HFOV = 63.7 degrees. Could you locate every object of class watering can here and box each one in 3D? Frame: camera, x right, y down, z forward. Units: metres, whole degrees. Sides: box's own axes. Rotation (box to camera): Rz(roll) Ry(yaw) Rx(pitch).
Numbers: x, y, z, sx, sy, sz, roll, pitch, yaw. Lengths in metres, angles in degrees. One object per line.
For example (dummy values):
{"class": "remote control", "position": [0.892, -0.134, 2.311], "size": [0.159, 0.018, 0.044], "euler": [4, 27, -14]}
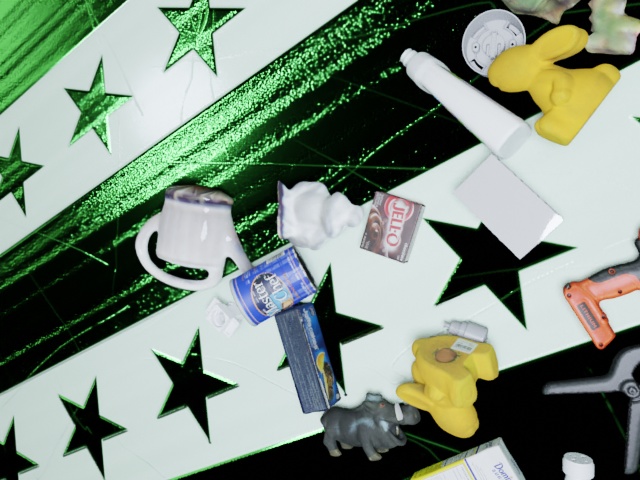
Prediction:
{"class": "watering can", "position": [-0.230, 0.003, 1.093], "size": [0.348, 0.104, 0.224], "euler": [10, 94, 12]}

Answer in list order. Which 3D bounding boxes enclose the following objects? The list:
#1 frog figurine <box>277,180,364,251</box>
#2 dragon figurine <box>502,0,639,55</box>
{"class": "frog figurine", "position": [0.003, -0.049, 0.974], "size": [0.159, 0.120, 0.141], "euler": [-1, 52, 4]}
{"class": "dragon figurine", "position": [0.382, -0.461, 0.794], "size": [0.239, 0.122, 0.415], "euler": [-37, 73, 30]}
